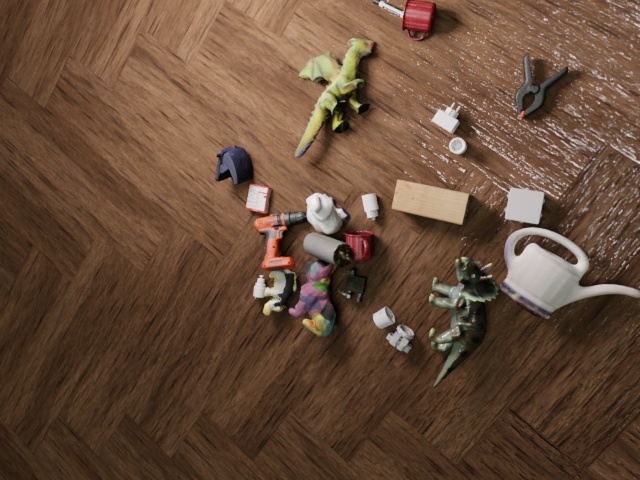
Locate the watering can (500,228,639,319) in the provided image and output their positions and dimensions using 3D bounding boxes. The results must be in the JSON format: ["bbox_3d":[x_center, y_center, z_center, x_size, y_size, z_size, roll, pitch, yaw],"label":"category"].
[{"bbox_3d":[0.644,0.117,1.386,0.350,0.104,0.222,35,106,16],"label":"watering can"}]

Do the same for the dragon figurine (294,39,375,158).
[{"bbox_3d":[0.019,-0.468,1.613,0.406,0.121,0.247,-38,63,16],"label":"dragon figurine"}]

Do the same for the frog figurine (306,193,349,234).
[{"bbox_3d":[0.005,-0.080,1.588,0.121,0.160,0.138,-31,84,22],"label":"frog figurine"}]
